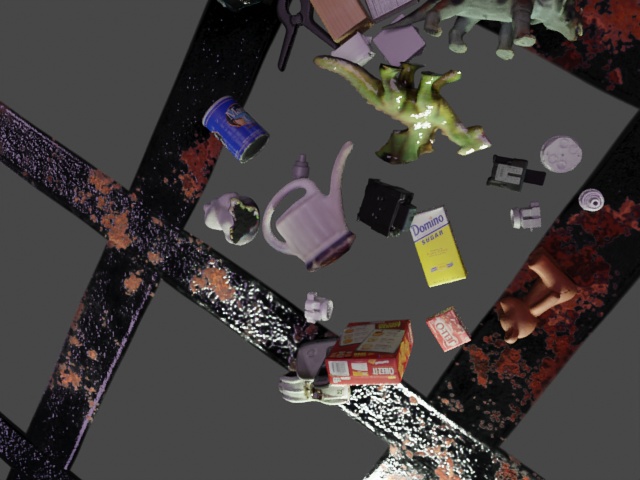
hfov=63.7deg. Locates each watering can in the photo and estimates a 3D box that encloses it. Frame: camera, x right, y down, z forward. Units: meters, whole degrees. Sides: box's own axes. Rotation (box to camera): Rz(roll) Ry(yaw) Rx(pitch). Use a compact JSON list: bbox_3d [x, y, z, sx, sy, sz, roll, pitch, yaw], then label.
[{"bbox_3d":[0.004,-0.063,1.258,0.343,0.105,0.225,-38,87,28],"label":"watering can"}]

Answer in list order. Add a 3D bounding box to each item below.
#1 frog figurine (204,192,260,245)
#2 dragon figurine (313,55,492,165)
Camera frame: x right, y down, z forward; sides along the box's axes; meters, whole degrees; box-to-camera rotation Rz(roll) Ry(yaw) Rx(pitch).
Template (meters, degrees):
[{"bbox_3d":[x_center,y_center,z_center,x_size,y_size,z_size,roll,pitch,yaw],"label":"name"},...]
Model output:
[{"bbox_3d":[-0.235,-0.057,1.364,0.159,0.124,0.136,6,116,54],"label":"frog figurine"},{"bbox_3d":[0.180,-0.276,1.154,0.411,0.125,0.237,11,121,10],"label":"dragon figurine"}]
